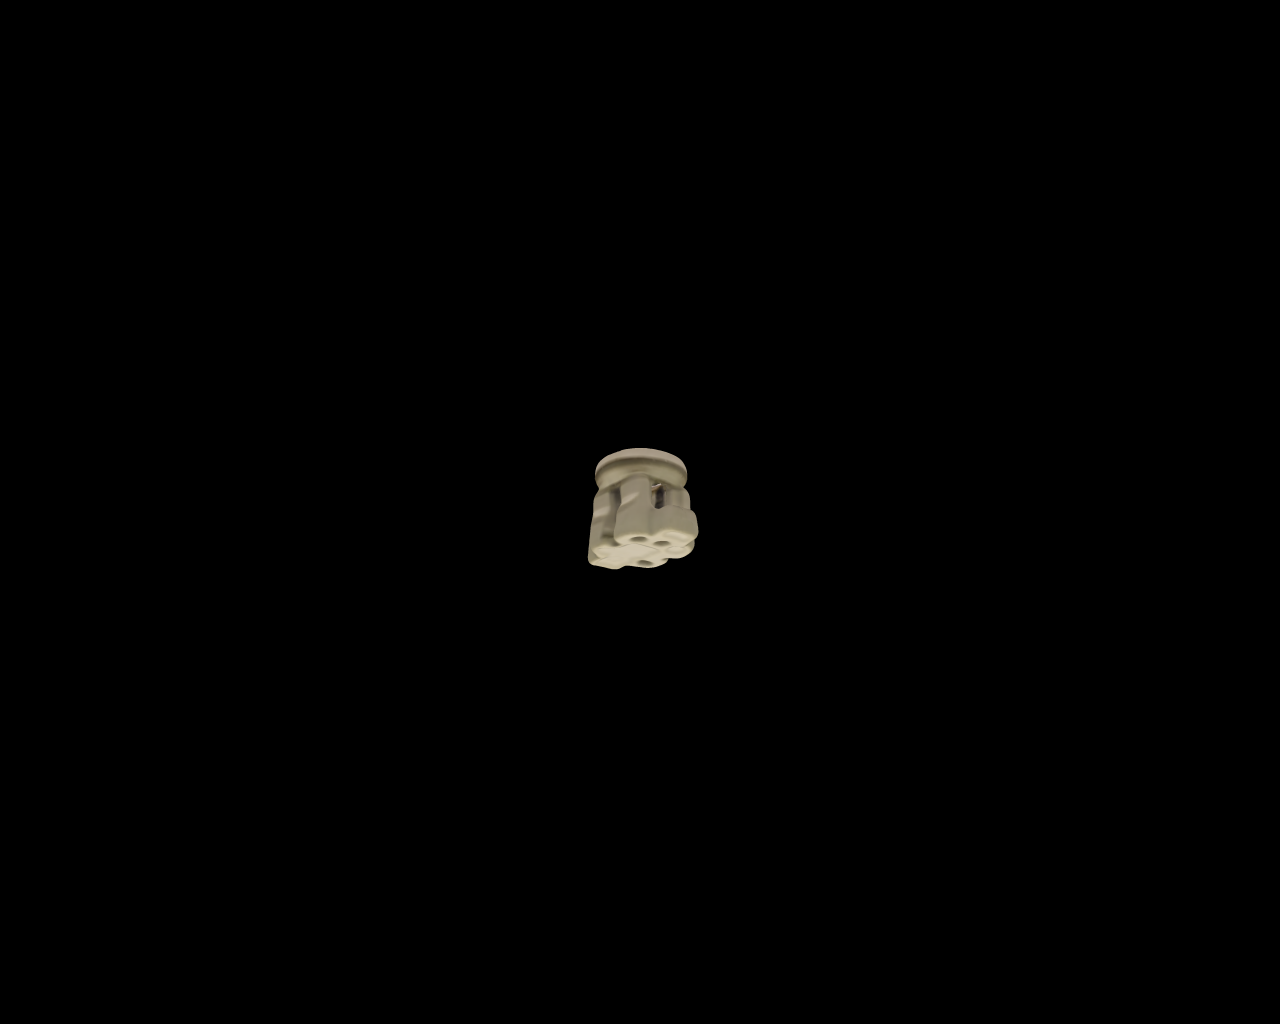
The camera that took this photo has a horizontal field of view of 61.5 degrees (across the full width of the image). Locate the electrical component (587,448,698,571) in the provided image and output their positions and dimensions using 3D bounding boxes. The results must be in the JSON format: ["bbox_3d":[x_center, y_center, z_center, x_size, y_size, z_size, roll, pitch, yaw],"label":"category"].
[{"bbox_3d":[0.001,-0.003,0.650,0.058,0.057,0.078,17,-27,-37],"label":"electrical component"}]
